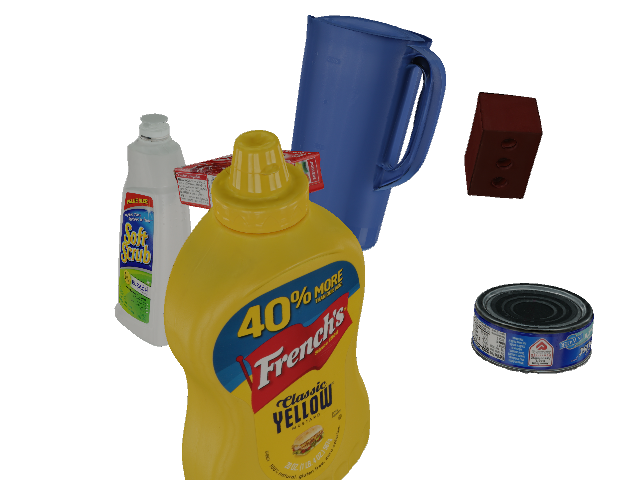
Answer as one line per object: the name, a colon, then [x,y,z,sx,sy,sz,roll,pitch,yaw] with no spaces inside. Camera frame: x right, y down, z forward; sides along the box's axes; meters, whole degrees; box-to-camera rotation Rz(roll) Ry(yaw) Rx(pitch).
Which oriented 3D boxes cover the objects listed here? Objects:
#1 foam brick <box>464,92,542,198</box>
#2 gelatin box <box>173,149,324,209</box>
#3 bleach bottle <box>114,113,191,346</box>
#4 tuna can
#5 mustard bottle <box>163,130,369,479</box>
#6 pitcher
foam brick: [0.160,-0.084,0.944,0.053,0.078,0.051,4,45,-1]
gelatin box: [-0.052,-0.045,0.761,0.073,0.030,0.089,-17,16,-31]
bleach bottle: [-0.180,-0.016,1.149,0.067,0.251,0.103,-19,34,-36]
tuna can: [0.152,0.061,0.768,0.086,0.034,0.086,0,21,0]
mustard bottle: [-0.023,0.038,0.484,0.096,0.192,0.058,-23,39,-27]
pitcher: [0.038,-0.112,1.137,0.145,0.243,0.149,9,17,-5]
